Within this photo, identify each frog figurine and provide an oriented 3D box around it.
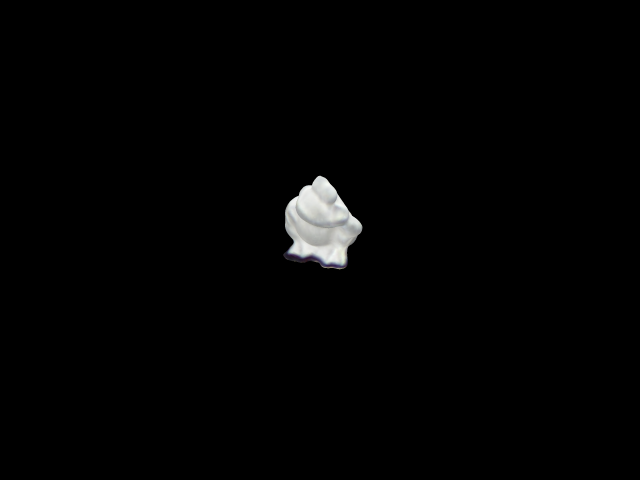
[{"bbox_3d":[0.003,-0.043,0.850,0.138,0.156,0.124,25,40,34],"label":"frog figurine"}]
